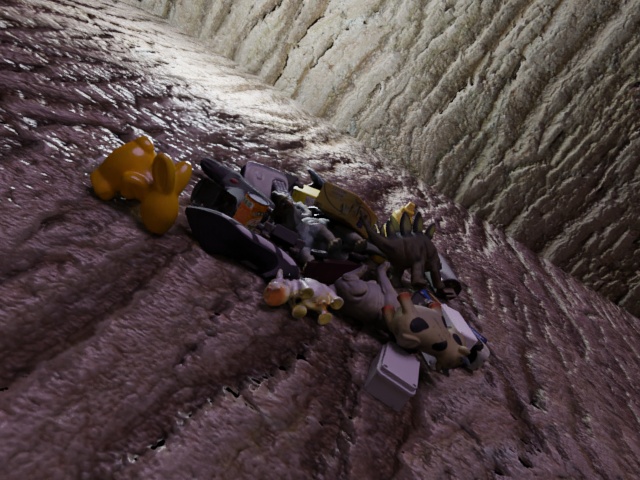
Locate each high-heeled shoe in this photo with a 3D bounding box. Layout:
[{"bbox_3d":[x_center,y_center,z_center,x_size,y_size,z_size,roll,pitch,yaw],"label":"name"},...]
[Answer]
[{"bbox_3d":[-0.149,0.004,1.087,0.249,0.086,0.145,41,18,11],"label":"high-heeled shoe"}]

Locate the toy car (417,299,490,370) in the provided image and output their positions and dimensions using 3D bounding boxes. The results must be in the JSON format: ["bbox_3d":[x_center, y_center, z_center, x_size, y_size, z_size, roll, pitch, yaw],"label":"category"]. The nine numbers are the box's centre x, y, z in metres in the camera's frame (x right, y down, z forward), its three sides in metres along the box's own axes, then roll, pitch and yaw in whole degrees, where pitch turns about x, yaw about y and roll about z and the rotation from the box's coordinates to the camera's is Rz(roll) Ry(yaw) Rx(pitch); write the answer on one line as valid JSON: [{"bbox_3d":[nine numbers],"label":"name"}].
[{"bbox_3d":[0.303,0.220,1.260,0.202,0.073,0.056,42,25,24],"label":"toy car"}]

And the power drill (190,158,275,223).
[{"bbox_3d":[-0.226,-0.114,1.269,0.232,0.086,0.207,36,12,3],"label":"power drill"}]

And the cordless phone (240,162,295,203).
[{"bbox_3d":[-0.130,-0.112,1.395,0.146,0.088,0.184,16,29,-41],"label":"cordless phone"}]

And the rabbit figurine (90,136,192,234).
[{"bbox_3d":[-0.314,-0.097,1.008,0.173,0.162,0.122,58,14,16],"label":"rabbit figurine"}]

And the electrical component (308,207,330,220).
[{"bbox_3d":[-0.015,-0.049,1.413,0.074,0.119,0.048,64,31,-44],"label":"electrical component"}]

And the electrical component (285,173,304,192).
[{"bbox_3d":[-0.094,-0.159,1.512,0.094,0.021,0.063,27,50,14],"label":"electrical component"}]

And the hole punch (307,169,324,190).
[{"bbox_3d":[-0.001,-0.152,1.680,0.115,0.092,0.142,18,20,-45],"label":"hole punch"}]

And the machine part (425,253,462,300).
[{"bbox_3d":[0.364,0.107,1.623,0.079,0.079,0.243,26,19,-18],"label":"machine part"}]

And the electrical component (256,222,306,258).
[{"bbox_3d":[-0.083,-0.002,1.117,0.102,0.045,0.078,30,-17,-16],"label":"electrical component"}]

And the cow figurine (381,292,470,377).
[{"bbox_3d":[0.215,0.186,1.035,0.194,0.085,0.127,22,44,-37],"label":"cow figurine"}]

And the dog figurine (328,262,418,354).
[{"bbox_3d":[0.116,0.158,1.113,0.172,0.121,0.191,-15,61,-21],"label":"dog figurine"}]

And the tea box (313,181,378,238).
[{"bbox_3d":[0.066,-0.071,1.314,0.098,0.068,0.169,27,-4,27],"label":"tea box"}]

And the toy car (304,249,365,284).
[{"bbox_3d":[0.028,0.068,1.186,0.053,0.089,0.202,20,10,40],"label":"toy car"}]

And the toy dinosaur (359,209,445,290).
[{"bbox_3d":[0.226,0.028,1.390,0.471,0.105,0.198,15,69,-57],"label":"toy dinosaur"}]

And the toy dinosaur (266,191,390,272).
[{"bbox_3d":[0.004,-0.007,1.306,0.192,0.131,0.404,46,17,32],"label":"toy dinosaur"}]

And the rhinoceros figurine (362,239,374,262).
[{"bbox_3d":[0.098,-0.028,1.475,0.190,0.073,0.112,48,14,-19],"label":"rhinoceros figurine"}]

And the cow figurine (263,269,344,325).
[{"bbox_3d":[-0.044,0.099,1.030,0.167,0.068,0.098,22,16,-36],"label":"cow figurine"}]

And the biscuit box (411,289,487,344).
[{"bbox_3d":[0.310,0.207,1.324,0.203,0.059,0.063,42,21,24],"label":"biscuit box"}]
